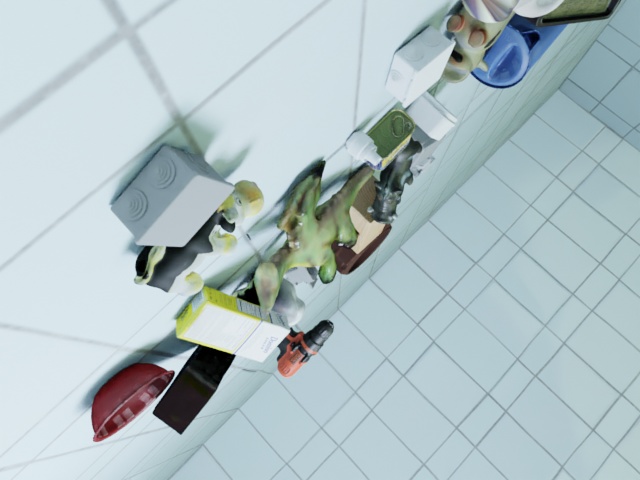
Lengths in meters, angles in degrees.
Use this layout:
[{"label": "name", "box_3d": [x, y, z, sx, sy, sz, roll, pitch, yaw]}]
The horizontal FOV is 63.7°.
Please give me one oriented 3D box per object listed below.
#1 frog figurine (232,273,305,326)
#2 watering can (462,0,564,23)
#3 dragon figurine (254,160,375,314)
[{"label": "frog figurine", "box_3d": [-0.084, 0.127, 1.050, 0.138, 0.123, 0.158, 15, -2, 34]}, {"label": "watering can", "box_3d": [0.266, -0.405, 0.608, 0.225, 0.106, 0.340, -36, -33, -8]}, {"label": "dragon figurine", "box_3d": [0.003, -0.046, 0.918, 0.123, 0.417, 0.238, 26, -22, 13]}]
